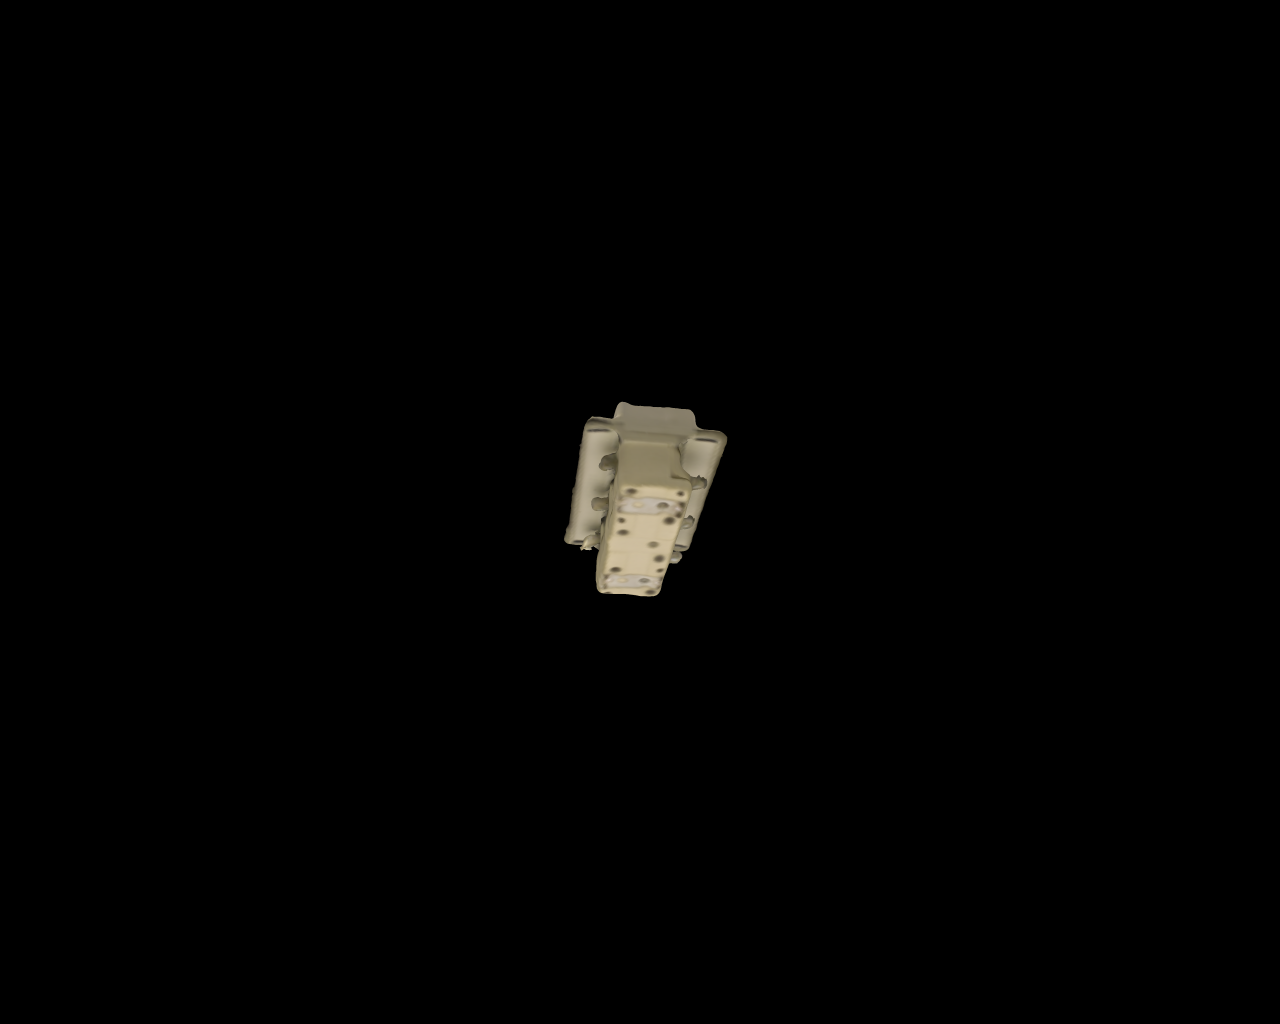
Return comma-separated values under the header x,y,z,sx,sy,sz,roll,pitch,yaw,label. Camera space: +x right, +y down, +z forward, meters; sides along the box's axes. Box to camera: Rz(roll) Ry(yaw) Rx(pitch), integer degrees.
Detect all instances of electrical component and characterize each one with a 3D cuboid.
x,y,z,sx,sy,sz,roll,pitch,yaw,label
0.001,-0.003,0.650,0.079,0.063,0.121,5,-36,-8,electrical component
